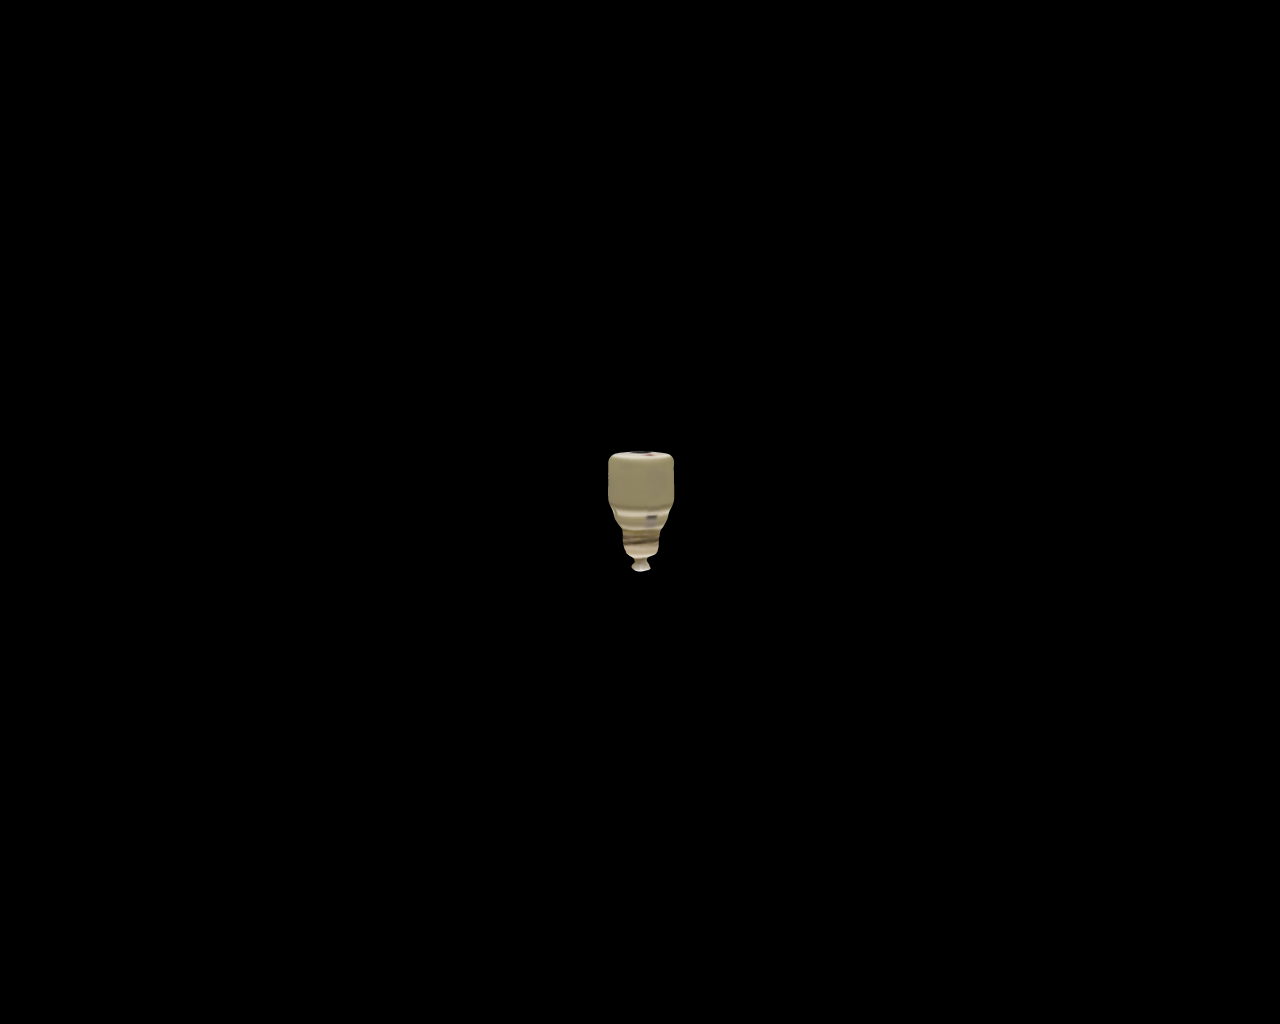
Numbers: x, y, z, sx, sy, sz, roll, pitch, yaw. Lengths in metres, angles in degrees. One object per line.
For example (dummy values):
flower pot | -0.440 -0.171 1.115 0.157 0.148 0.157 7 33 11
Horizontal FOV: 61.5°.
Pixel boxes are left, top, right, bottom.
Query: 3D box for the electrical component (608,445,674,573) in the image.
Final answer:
electrical component | 0.001 -0.003 0.650 0.040 0.078 0.040 0 9 0
